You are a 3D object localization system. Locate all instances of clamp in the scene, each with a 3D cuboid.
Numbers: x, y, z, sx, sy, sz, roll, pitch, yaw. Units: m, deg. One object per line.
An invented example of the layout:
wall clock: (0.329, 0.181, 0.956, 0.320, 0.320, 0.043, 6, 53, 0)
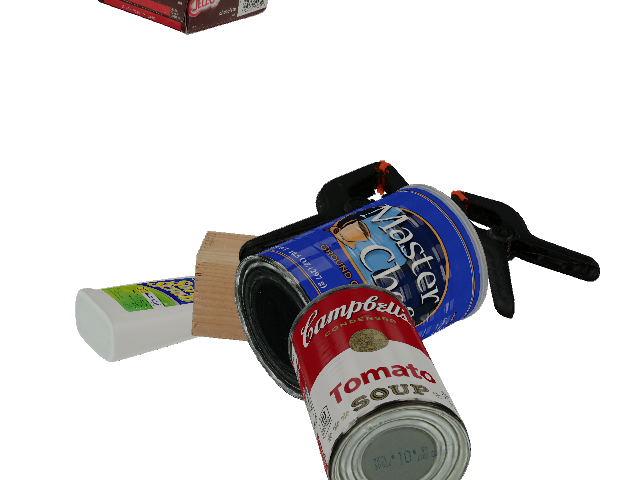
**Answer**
clamp: (0.044, -0.012, 0.928, 0.165, 0.036, 0.209, 14, 31, 17)
clamp: (0.194, 0.004, 1.069, 0.120, 0.039, 0.171, -10, 45, -22)

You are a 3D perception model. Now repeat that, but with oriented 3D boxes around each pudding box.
pudding box: (-0.105, -0.201, 0.841, 0.090, 0.039, 0.113, 24, 29, 23)

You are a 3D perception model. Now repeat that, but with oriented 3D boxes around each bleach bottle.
bleach bottle: (-0.163, 0.078, 1.304, 0.250, 0.068, 0.103, -13, 30, -35)

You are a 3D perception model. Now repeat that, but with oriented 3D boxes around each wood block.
wood block: (-0.026, 0.055, 1.123, 0.206, 0.091, 0.090, 6, 19, 0)

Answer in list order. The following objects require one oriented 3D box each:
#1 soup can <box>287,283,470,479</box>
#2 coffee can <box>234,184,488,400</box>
soup can: (0.026, 0.076, 0.519, 0.068, 0.068, 0.102, 0, 28, -13)
coffee can: (0.028, 0.032, 0.721, 0.140, 0.103, 0.103, -24, 13, -30)
